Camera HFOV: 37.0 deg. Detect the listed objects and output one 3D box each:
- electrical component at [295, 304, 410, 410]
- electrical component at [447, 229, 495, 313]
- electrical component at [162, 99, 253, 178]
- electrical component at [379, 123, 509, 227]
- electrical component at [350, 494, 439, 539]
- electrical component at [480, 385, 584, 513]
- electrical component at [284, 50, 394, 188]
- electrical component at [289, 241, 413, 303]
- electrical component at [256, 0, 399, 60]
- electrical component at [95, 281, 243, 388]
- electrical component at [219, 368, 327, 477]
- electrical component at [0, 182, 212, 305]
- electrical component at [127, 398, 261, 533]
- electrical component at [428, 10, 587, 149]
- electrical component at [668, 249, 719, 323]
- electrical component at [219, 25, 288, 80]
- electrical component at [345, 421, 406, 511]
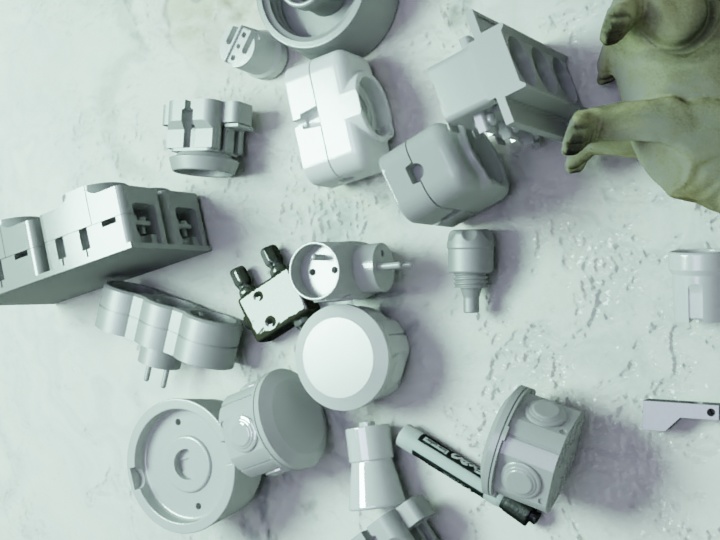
[{"bbox_3d":[-0.005,0.066,0.827,0.080,0.051,0.080,0,89,28],"label":"electrical component"},{"bbox_3d":[0.082,0.001,0.792,0.035,0.035,0.061,0,92,28],"label":"electrical component"},{"bbox_3d":[-0.128,-0.108,0.892,0.078,0.058,0.057,2,87,28],"label":"electrical component"},{"bbox_3d":[0.065,-0.069,0.767,0.059,0.095,0.053,-30,76,24],"label":"electrical component"},{"bbox_3d":[0.031,0.214,0.804,0.078,0.058,0.057,-42,68,21],"label":"electrical component"},{"bbox_3d":[0.119,0.124,0.746,0.051,0.080,0.080,18,98,22],"label":"electrical component"},{"bbox_3d":[-0.014,-0.118,0.833,0.059,0.054,0.095,-16,82,27],"label":"electrical component"},{"bbox_3d":[0.000,0.000,0.811,0.079,0.077,0.044,-6,87,28],"label":"electrical component"},{"bbox_3d":[-0.031,-0.218,0.839,0.108,0.060,0.108,0,89,28],"label":"electrical component"},{"bbox_3d":[-0.167,0.062,0.912,0.138,0.052,0.073,17,98,27],"label":"electrical component"},{"bbox_3d":[-0.067,0.122,0.845,0.051,0.080,0.080,-24,78,31],"label":"electrical component"},{"bbox_3d":[-0.238,-0.022,0.921,0.186,0.105,0.060,-17,82,27],"label":"electrical component"},{"bbox_3d":[-0.131,0.157,0.887,0.108,0.060,0.108,0,89,28],"label":"electrical component"},{"bbox_3d":[0.101,-0.123,0.734,0.063,0.121,0.078,-24,78,28],"label":"electrical component"},{"bbox_3d":[0.226,0.010,0.713,0.040,0.040,0.046,0,95,28],"label":"electrical component"},{"bbox_3d":[-0.087,-0.178,0.877,0.040,0.046,0.040,0,89,28],"label":"electrical component"},{"bbox_3d":[0.009,0.149,0.825,0.044,0.044,0.065,-13,79,27],"label":"electrical component"}]
